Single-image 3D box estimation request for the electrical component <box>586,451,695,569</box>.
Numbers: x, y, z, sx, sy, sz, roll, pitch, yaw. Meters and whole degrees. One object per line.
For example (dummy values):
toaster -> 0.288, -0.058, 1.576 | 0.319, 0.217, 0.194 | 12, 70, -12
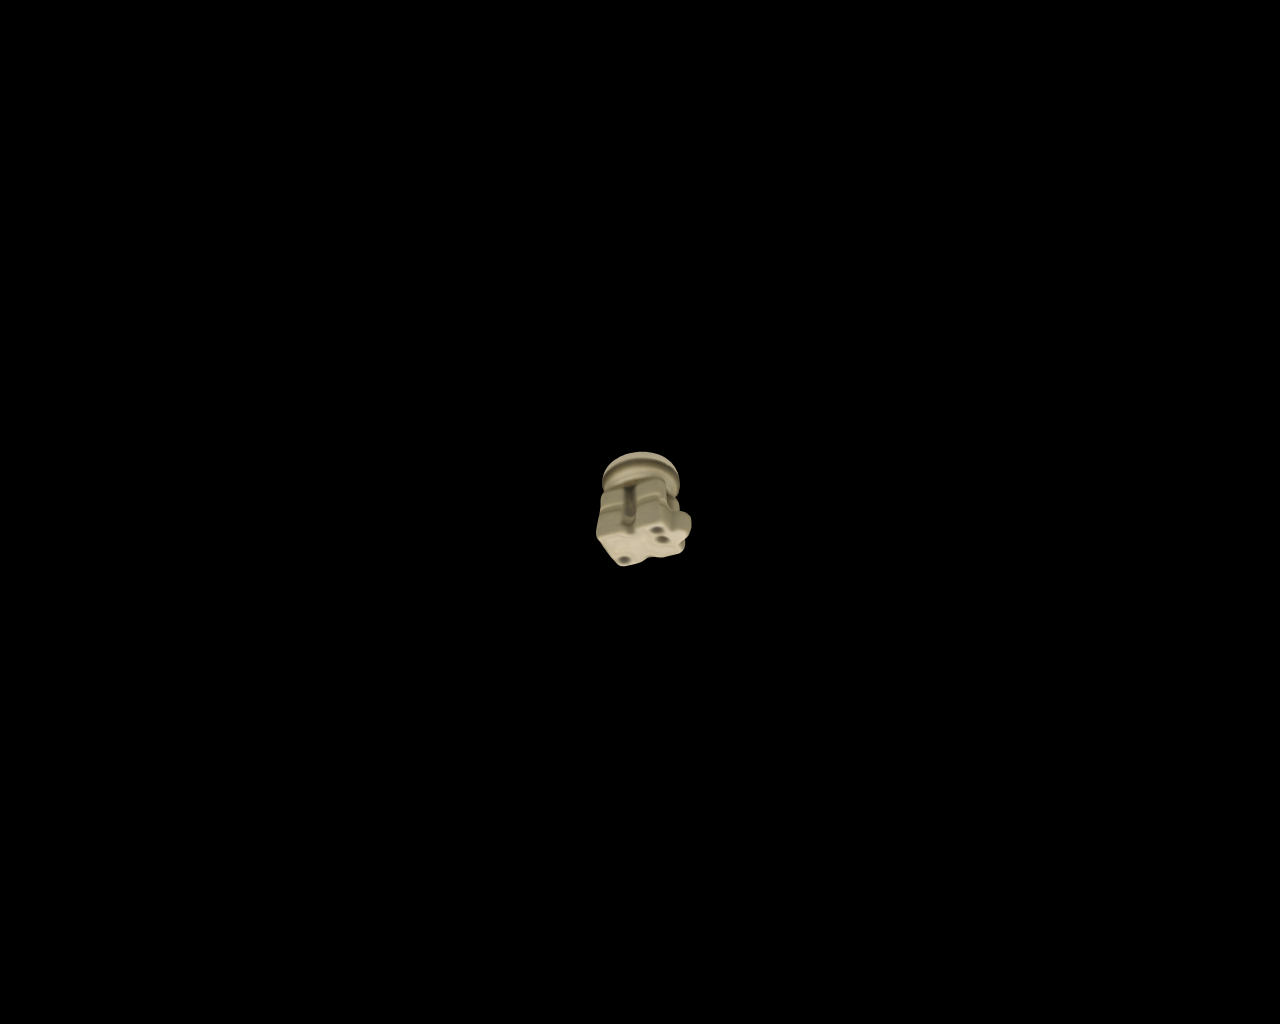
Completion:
electrical component -> 0.001, -0.003, 0.650 | 0.066, 0.055, 0.048 | -14, -40, 17
